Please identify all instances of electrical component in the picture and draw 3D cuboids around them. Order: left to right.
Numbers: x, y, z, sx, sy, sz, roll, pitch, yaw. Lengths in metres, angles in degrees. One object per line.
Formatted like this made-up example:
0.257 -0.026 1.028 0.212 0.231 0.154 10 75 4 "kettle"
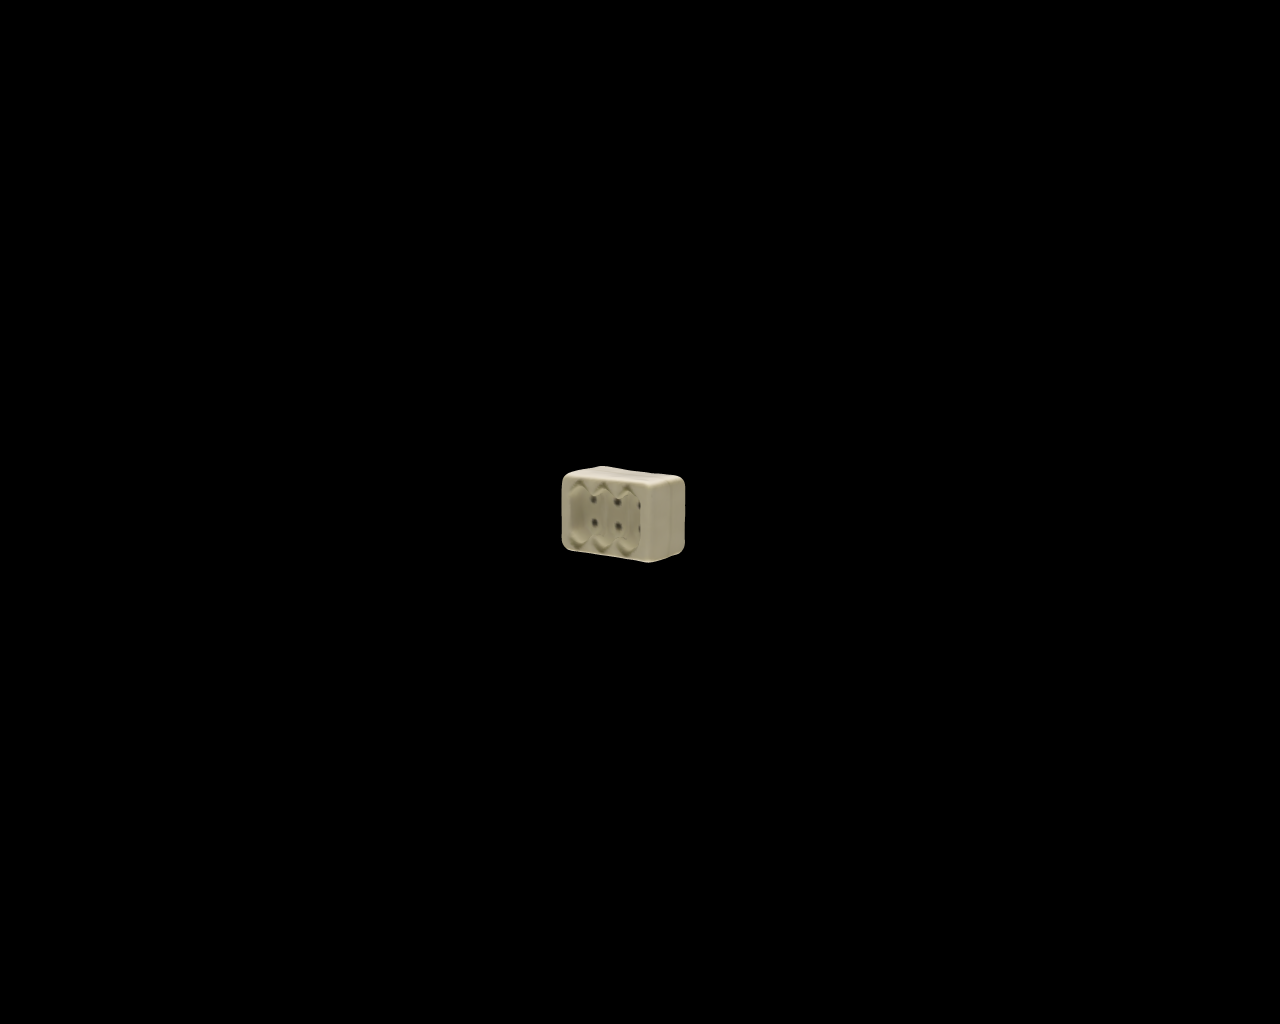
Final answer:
0.001 -0.003 0.650 0.066 0.047 0.077 8 14 35 "electrical component"
